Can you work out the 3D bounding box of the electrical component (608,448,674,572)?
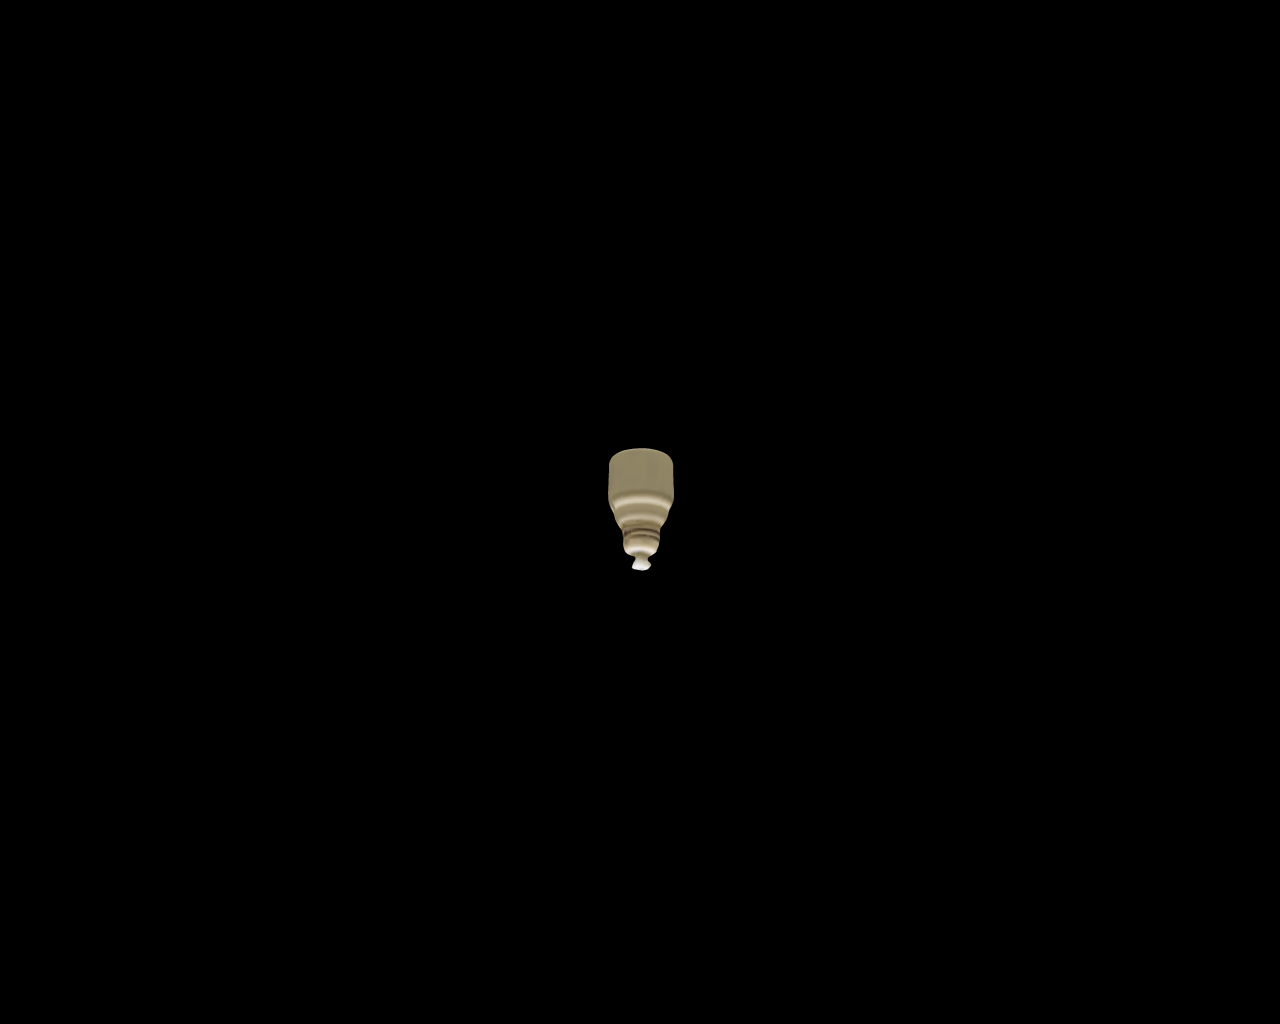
[{"bbox_3d":[0.001,-0.003,0.650,0.040,0.078,0.040,0,-21,0],"label":"electrical component"}]
